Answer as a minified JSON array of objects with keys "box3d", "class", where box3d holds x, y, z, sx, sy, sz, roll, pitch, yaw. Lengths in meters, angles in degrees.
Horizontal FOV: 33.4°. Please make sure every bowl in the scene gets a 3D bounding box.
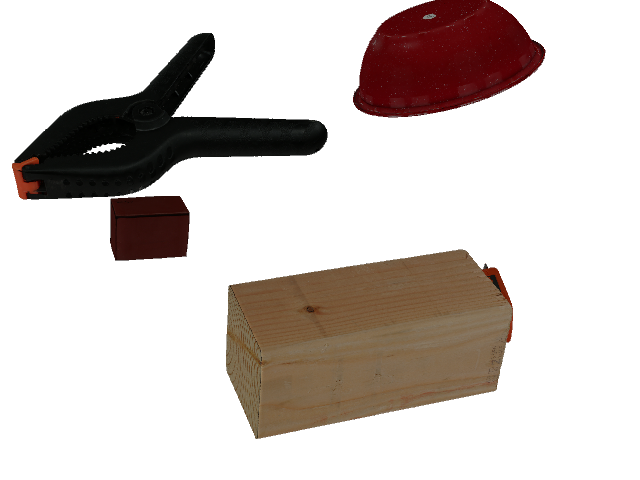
[{"box3d":[0.097,-0.158,0.870,0.162,0.055,0.162,-15,25,7],"class":"bowl"}]

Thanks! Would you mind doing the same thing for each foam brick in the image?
[{"box3d":[-0.182,-0.014,1.132,0.078,0.051,0.053,-3,24,-16],"class":"foam brick"}]

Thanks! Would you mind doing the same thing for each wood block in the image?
[{"box3d":[0.036,0.079,0.853,0.205,0.090,0.091,-8,35,-18],"class":"wood block"}]

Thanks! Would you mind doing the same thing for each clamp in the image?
[{"box3d":[-0.111,-0.075,0.752,0.209,0.036,0.165,-31,49,-30],"class":"clamp"}]

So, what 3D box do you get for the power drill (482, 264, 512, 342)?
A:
[{"box3d":[0.119,0.082,1.213,0.187,0.057,0.184,-1,27,-1],"class":"power drill"}]
